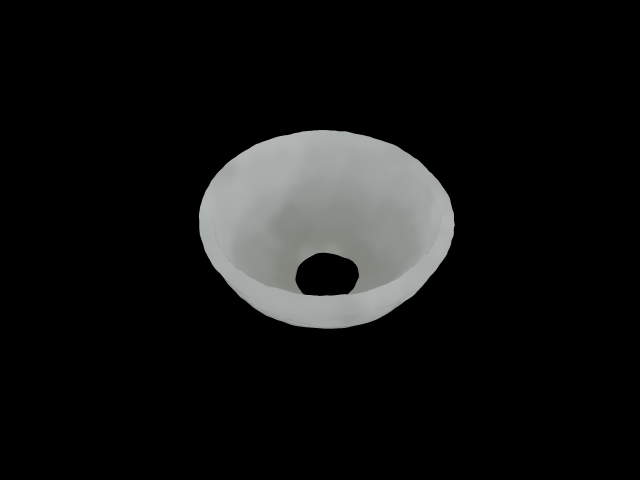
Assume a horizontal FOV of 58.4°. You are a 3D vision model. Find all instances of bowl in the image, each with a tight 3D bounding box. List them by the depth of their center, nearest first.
[{"bbox_3d":[0.004,0.001,0.400,0.167,0.075,0.167,0,48,0],"label":"bowl"}]
